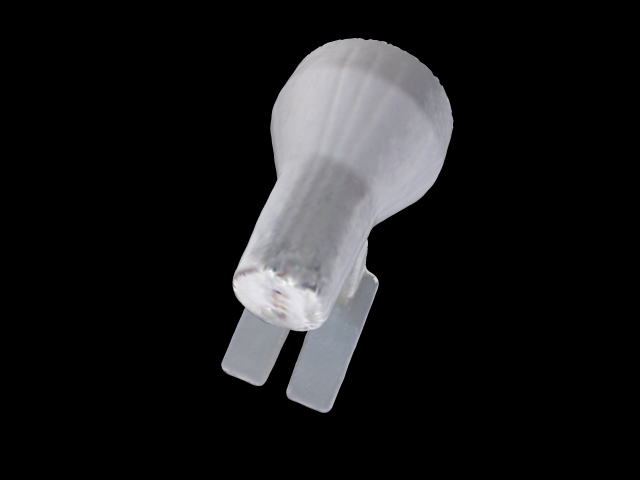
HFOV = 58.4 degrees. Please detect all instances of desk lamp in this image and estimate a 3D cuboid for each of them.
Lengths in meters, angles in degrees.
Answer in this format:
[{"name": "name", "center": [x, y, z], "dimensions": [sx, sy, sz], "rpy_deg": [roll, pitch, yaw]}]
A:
[{"name": "desk lamp", "center": [0.004, 0.001, 0.400], "dimensions": [0.118, 0.213, 0.203], "rpy_deg": [19, 70, 7]}]
